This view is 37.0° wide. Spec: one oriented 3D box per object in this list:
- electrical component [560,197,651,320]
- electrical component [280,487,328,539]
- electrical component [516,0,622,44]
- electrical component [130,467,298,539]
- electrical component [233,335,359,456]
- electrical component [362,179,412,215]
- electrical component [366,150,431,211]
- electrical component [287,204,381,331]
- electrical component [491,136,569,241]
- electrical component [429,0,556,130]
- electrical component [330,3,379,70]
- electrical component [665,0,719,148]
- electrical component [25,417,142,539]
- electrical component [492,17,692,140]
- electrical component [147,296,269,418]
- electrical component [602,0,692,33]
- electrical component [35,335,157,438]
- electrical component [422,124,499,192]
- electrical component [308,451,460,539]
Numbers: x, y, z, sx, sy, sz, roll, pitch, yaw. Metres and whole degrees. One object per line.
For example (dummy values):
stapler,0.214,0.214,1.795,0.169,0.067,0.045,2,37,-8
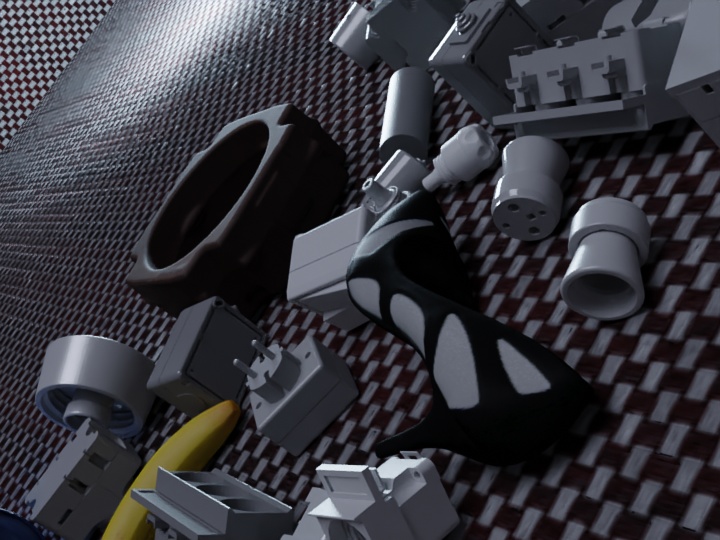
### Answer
electrical component,0.137,-0.007,0.596,0.045,0.045,0.055,-25,35,41
electrical component,-0.018,0.162,0.624,0.081,0.042,0.063,-9,46,53
electrical component,0.173,-0.241,0.827,0.089,0.062,0.150,-33,31,32
electrical component,-0.093,0.171,0.697,0.121,0.079,0.063,5,88,60
electrical component,-0.053,0.077,0.750,0.065,0.077,0.047,-46,26,9
electrical component,0.027,-0.046,0.802,0.035,0.061,0.035,-38,28,25
electrical component,0.026,-0.058,0.845,0.078,0.040,0.040,-51,26,0
electrical component,0.000,0.000,0.777,0.096,0.062,0.061,-23,52,44
electrical component,0.111,-0.053,0.698,0.045,0.045,0.055,-25,36,41
electrical component,0.098,-0.155,0.793,0.061,0.096,0.061,-55,26,-9
electrical component,0.002,-0.239,1.107,0.047,0.055,0.055,-51,26,8
electrical component,0.240,-0.147,0.597,0.089,0.062,0.150,-16,42,49
electrical component,-0.234,0.183,0.922,0.089,0.056,0.050,-53,26,-6
electrical component,0.151,-0.120,0.687,0.079,0.063,0.121,-16,10,-29
electrical component,-0.126,0.070,0.892,0.061,0.062,0.096,-22,38,45
electrical component,0.209,-0.172,0.701,0.079,0.043,0.077,-58,27,-15
electrical component,-0.239,0.113,0.970,0.108,0.108,0.060,-27,40,40
electrical component,0.072,-0.080,0.807,0.061,0.035,0.035,-38,29,29
electrical component,0.015,0.133,0.574,0.064,0.081,0.042,-32,13,-36
